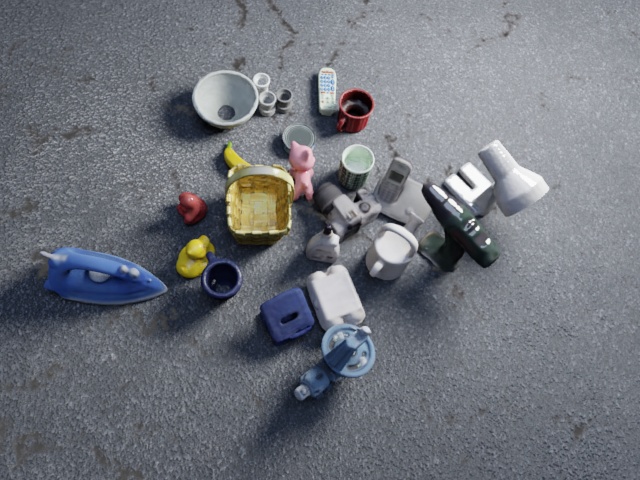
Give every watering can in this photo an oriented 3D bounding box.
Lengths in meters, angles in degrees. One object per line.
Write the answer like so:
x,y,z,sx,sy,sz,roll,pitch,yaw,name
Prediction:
0.172,0.009,1.312,0.101,0.194,0.173,17,67,1,watering can

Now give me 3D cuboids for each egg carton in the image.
0.034,0.136,1.313,0.107,0.069,0.150,-19,71,-13,egg carton

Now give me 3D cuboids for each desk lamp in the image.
0.424,-0.136,1.389,0.118,0.213,0.203,-37,76,-18,desk lamp

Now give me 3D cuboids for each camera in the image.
0.057,-0.086,1.388,0.143,0.101,0.136,-33,75,-17,camera

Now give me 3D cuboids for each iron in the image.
-0.469,0.069,1.243,0.258,0.141,0.118,8,67,-3,iron

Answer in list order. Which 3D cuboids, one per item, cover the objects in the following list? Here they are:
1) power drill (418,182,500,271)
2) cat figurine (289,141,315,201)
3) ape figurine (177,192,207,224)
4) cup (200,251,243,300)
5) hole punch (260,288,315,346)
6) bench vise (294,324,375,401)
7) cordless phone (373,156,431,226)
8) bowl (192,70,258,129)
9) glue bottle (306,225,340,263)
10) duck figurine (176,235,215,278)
0.301,-0.013,1.328,0.229,0.208,0.076,43,70,11,power drill
-0.043,-0.174,1.403,0.067,0.118,0.128,-3,69,-7,cat figurine
-0.306,-0.081,1.349,0.076,0.092,0.078,5,68,-4,ape figurine
-0.225,0.089,1.289,0.092,0.095,0.117,-26,73,-15,cup
-0.071,0.171,1.275,0.109,0.091,0.101,-25,73,-15,hole punch
0.044,0.256,1.184,0.121,0.220,0.208,30,68,6,bench vise
0.210,-0.121,1.374,0.147,0.185,0.094,23,68,3,cordless phone
-0.241,-0.349,1.473,0.167,0.075,0.167,2,68,-6,bowl
0.012,0.005,1.307,0.078,0.173,0.037,11,67,-2,glue bottle
-0.287,0.033,1.309,0.077,0.086,0.105,36,69,8,duck figurine
